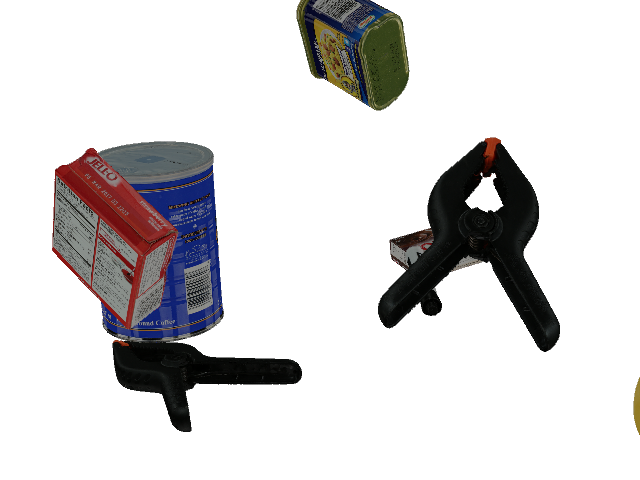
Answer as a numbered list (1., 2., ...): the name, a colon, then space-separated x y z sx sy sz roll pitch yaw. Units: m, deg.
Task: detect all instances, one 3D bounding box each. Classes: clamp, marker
1. clamp: -0.147 0.139 1.084 0.210 0.036 0.164 9 17 33
2. clamp: 0.102 0.001 0.752 0.120 0.171 0.039 4 -37 -1
3. marker: 0.097 0.038 1.009 0.020 0.020 0.121 0 24 -3

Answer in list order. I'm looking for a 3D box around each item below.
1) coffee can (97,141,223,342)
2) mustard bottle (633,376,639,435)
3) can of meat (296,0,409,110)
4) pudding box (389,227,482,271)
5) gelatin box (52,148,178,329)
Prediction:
1. coffee can: -0.134 -0.001 0.875 0.103 0.140 0.103 -2 20 1
2. mustard bottle: 0.221 0.101 0.567 0.096 0.058 0.191 -4 36 0
3. can of meat: 0.032 -0.178 0.979 0.057 0.102 0.084 -40 54 -19
4. pudding box: 0.174 0.016 1.599 0.113 0.039 0.090 -18 27 -20
5. gelatin box: -0.122 0.000 0.623 0.030 0.073 0.089 -38 -17 -33
